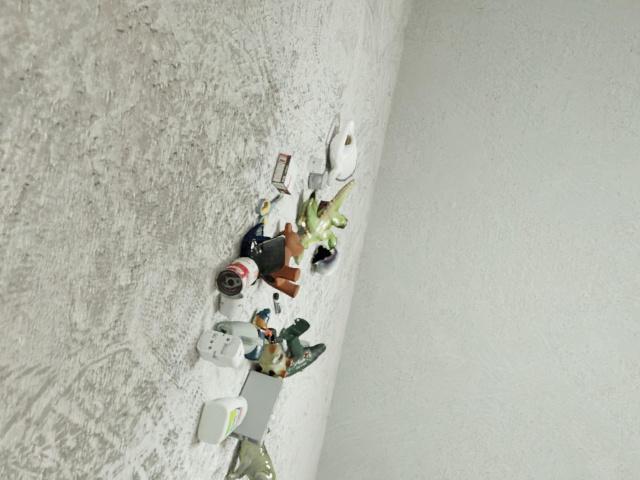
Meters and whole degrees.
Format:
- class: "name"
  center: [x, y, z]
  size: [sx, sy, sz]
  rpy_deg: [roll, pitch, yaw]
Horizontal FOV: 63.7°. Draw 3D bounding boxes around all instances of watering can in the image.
- class: "watering can"
  center: [0.079, -0.306, 2.008]
  size: [0.219, 0.104, 0.355]
  rpy_deg: [82, 22, -60]

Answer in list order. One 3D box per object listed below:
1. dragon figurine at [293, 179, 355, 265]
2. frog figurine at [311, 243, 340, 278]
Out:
- class: "dragon figurine"
  center: [0.006, -0.091, 1.816]
  size: [0.415, 0.123, 0.239]
  rpy_deg: [-65, 158, -15]
- class: "frog figurine"
  center: [0.031, 0.103, 2.160]
  size: [0.156, 0.122, 0.141]
  rpy_deg: [71, 12, -46]
